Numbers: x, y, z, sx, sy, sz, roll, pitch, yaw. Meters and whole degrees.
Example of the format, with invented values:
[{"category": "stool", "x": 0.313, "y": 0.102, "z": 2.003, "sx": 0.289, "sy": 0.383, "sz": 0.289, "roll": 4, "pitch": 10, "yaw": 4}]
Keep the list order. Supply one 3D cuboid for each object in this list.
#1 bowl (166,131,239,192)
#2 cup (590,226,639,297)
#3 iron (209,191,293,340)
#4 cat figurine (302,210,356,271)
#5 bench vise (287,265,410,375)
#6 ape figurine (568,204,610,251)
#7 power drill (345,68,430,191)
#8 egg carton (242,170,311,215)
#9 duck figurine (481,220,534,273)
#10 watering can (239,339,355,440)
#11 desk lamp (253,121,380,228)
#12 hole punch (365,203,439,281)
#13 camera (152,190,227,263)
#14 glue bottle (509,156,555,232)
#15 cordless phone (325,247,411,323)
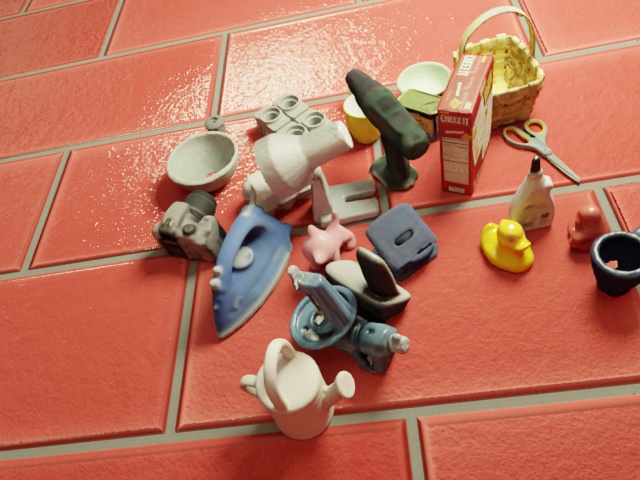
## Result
[{"category": "bowl", "x": -0.253, "y": -0.162, "z": 1.283, "sx": 0.167, "sy": 0.075, "sz": 0.167, "roll": -7, "pitch": 52, "yaw": 9}, {"category": "cup", "x": 0.484, "y": 0.038, "z": 0.920, "sx": 0.091, "sy": 0.095, "sz": 0.118, "roll": 33, "pitch": 67, "yaw": 33}, {"category": "iron", "x": -0.148, "y": 0.041, "z": 1.055, "sx": 0.118, "sy": 0.142, "sz": 0.258, "roll": 10, "pitch": 56, "yaw": 22}, {"category": "cat figurine", "x": 0.010, "y": 0.004, "z": 1.057, "sx": 0.067, "sy": 0.118, "sz": 0.128, "roll": 14, "pitch": 58, "yaw": 24}, {"category": "bench vise", "x": 0.037, "y": 0.113, "z": 0.899, "sx": 0.207, "sy": 0.220, "sz": 0.121, "roll": -1, "pitch": 53, "yaw": 15}, {"category": "ape figurine", "x": 0.457, "y": -0.027, "z": 0.979, "sx": 0.078, "sy": 0.092, "sz": 0.076, "roll": -42, "pitch": 54, "yaw": -18}, {"category": "power drill", "x": 0.132, "y": -0.206, "z": 1.129, "sx": 0.076, "sy": 0.209, "sz": 0.229, "roll": -32, "pitch": 52, "yaw": -10}, {"category": "egg carton", "x": -0.086, "y": -0.110, "z": 1.202, "sx": 0.150, "sy": 0.069, "sz": 0.107, "roll": -31, "pitch": 52, "yaw": -10}, {"category": "duck figurine", "x": 0.326, "y": -0.003, "z": 0.999, "sx": 0.077, "sy": 0.086, "sz": 0.104, "roll": -33, "pitch": 52, "yaw": -11}, {"category": "watering can", "x": -0.037, "y": 0.216, "z": 0.855, "sx": 0.173, "sy": 0.194, "sz": 0.100, "roll": -17, "pitch": 51, "yaw": 1}, {"category": "desk lamp", "x": -0.003, "y": -0.129, "z": 1.102, "sx": 0.203, "sy": 0.214, "sz": 0.118, "roll": -12, "pitch": 51, "yaw": 6}, {"category": "hole punch", "x": 0.151, "y": 0.001, "z": 1.039, "sx": 0.109, "sy": 0.091, "sz": 0.100, "roll": -36, "pitch": 53, "yaw": -13}, {"category": "camera", "x": -0.255, "y": -0.039, "z": 1.171, "sx": 0.142, "sy": 0.101, "sz": 0.137, "roll": 9, "pitch": 56, "yaw": 21}, {"category": "glue bottle", "x": 0.370, "y": -0.082, "z": 0.992, "sx": 0.078, "sy": 0.173, "sz": 0.037, "roll": -11, "pitch": 51, "yaw": 6}, {"category": "cordless phone", "x": 0.071, "y": 0.053, "z": 0.959, "sx": 0.147, "sy": 0.185, "sz": 0.094, "roll": 28, "pitch": 64, "yaw": 31}]
